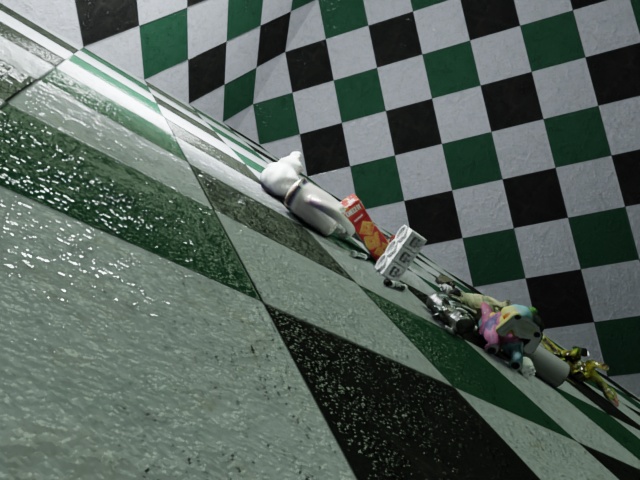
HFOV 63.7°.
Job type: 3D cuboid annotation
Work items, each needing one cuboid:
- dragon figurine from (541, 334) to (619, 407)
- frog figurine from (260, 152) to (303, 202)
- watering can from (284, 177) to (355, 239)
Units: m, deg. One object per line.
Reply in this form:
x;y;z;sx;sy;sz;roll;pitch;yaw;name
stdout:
0.978;0.488;2.012;0.416;0.123;0.238;40;-7;34;dragon figurine
-0.109;-0.208;1.618;0.121;0.159;0.139;25;10;-48;frog figurine
0.005;-0.076;1.510;0.225;0.104;0.345;36;-5;5;watering can
